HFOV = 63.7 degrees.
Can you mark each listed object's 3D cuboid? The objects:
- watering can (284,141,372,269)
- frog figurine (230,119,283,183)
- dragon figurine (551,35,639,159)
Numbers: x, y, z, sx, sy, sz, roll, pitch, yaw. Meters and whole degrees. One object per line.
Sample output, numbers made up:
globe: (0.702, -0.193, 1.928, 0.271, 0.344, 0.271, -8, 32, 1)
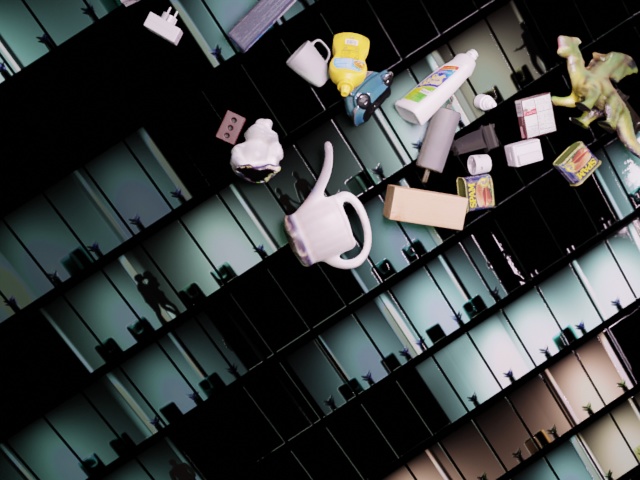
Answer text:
watering can: (0.004, -0.070, 1.385, 0.224, 0.105, 0.345, -23, 100, -2)
frog figurine: (-0.168, -0.237, 1.359, 0.137, 0.120, 0.162, -7, 64, 3)
dragon figurine: (0.802, -0.415, 1.423, 0.410, 0.122, 0.244, 35, 85, -3)
